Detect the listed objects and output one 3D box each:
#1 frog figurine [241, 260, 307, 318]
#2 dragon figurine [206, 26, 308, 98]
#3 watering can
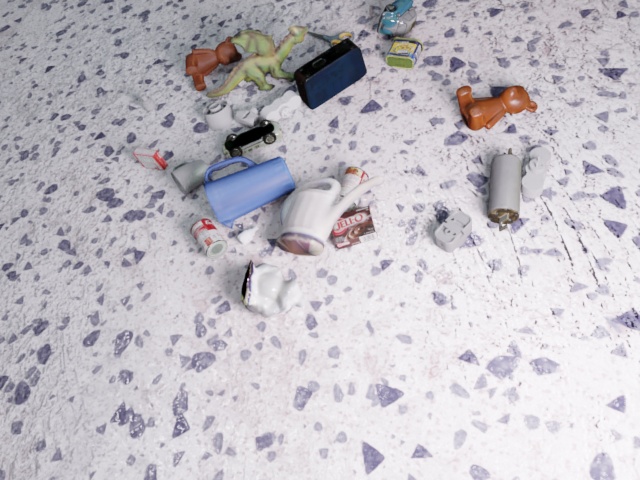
[{"bbox_3d":[-0.115,0.129,1.303,0.159,0.120,0.141,13,47,-17],"label":"frog figurine"},{"bbox_3d":[-0.224,-0.607,1.712,0.410,0.238,0.125,-20,60,1],"label":"dragon figurine"},{"bbox_3d":[0.004,-0.067,1.330,0.346,0.103,0.228,-4,60,47],"label":"watering can"}]
